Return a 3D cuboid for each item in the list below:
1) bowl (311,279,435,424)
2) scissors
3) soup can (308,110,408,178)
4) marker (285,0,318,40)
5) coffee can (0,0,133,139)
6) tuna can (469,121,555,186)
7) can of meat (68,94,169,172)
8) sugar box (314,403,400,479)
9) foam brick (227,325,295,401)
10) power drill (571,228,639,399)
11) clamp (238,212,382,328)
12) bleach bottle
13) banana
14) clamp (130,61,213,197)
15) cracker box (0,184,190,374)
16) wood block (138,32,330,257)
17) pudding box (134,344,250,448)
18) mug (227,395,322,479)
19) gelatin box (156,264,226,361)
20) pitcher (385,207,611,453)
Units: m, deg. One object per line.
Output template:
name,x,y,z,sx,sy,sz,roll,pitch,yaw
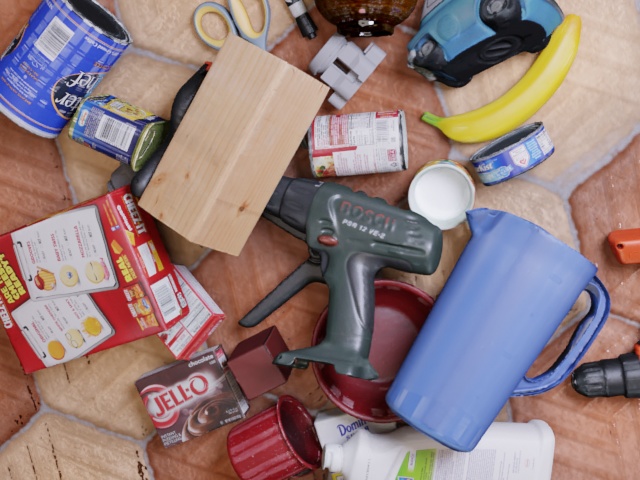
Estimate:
bowl,0.070,0.121,1.203,0.162,0.055,0.162,0,94,1
scissors,-0.080,-0.190,1.187,0.096,0.016,0.202,-10,100,12
soup can,0.042,-0.105,1.160,0.102,0.068,0.068,-4,101,9
marker,-0.036,-0.274,1.160,0.020,0.020,0.121,-27,97,13
coffee can,-0.289,-0.197,1.172,0.103,0.102,0.140,41,105,-2
tuna can,0.204,-0.091,1.130,0.086,0.086,0.034,-27,99,13
can of meat,-0.219,-0.121,1.179,0.084,0.102,0.057,25,103,5
sugar box,0.064,0.276,1.251,0.093,0.048,0.176,-16,96,9
foam brick,-0.067,0.140,1.224,0.051,0.078,0.053,-27,97,11
power drill,0.359,0.081,1.160,0.184,0.057,0.187,-8,104,6
clamp,-0.008,0.001,1.206,0.210,0.036,0.164,-12,94,8
bleach bottle,0.129,0.244,1.193,0.250,0.068,0.102,6,97,-6
banana,0.206,-0.159,1.140,0.198,0.037,0.069,-33,96,14
clamp,-0.139,-0.110,1.185,0.039,0.120,0.171,26,87,24
cracker box,-0.273,0.045,1.217,0.214,0.072,0.164,-18,98,27
wood block,-0.090,-0.099,1.124,0.090,0.090,0.206,33,97,32
pudding box,-0.151,0.185,1.266,0.113,0.039,0.090,-23,97,12
mug,-0.048,0.245,1.246,0.082,0.093,0.117,-30,133,18
gelatin box,-0.161,0.084,1.235,0.089,0.030,0.073,47,106,23
pitcher,0.182,0.100,1.115,0.149,0.144,0.243,32,91,35
